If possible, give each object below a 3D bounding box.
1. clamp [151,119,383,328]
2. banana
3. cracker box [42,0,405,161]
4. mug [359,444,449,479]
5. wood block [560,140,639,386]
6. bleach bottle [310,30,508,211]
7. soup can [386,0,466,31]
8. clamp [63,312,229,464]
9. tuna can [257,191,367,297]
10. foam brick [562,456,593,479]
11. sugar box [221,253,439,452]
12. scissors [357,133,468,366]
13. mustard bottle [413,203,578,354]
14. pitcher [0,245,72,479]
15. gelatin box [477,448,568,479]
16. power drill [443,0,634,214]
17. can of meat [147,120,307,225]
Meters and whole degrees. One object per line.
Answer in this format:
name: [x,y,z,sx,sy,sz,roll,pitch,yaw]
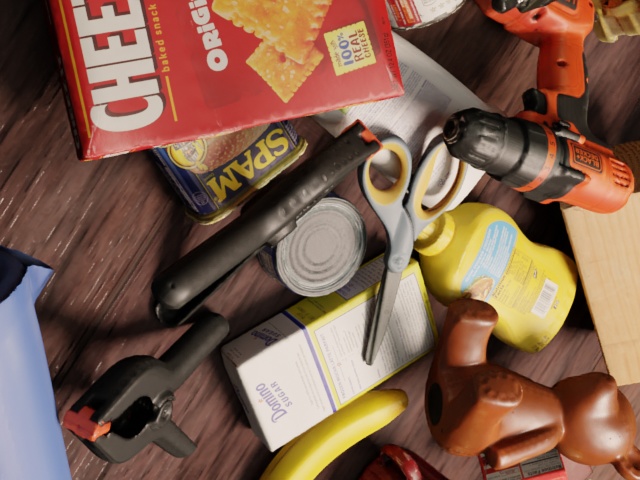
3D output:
clamp: [-0.043,-0.010,0.767,0.209,0.165,0.036,-41,89,-19]
banana: [-0.005,0.195,0.912,0.069,0.037,0.198,37,89,-25]
cracker box: [-0.067,-0.151,0.690,0.213,0.072,0.164,-13,96,-14]
mug: [0.079,0.231,0.952,0.093,0.082,0.117,-31,120,-18]
wood block: [0.285,0.023,0.975,0.091,0.090,0.206,-12,121,17]
bleach bottle: [0.034,-0.126,0.812,0.250,0.068,0.102,37,87,-32]
soup can: [0.062,-0.216,0.791,0.068,0.069,0.102,-36,121,-15]
clamp: [-0.120,0.109,0.780,0.171,0.039,0.120,14,90,-70]
tuna can: [-0.006,0.001,0.849,0.086,0.034,0.086,-11,113,-27]
foam brick: [0.210,0.207,1.023,0.053,0.078,0.051,-41,124,-12]
sugar box: [0.011,0.089,0.884,0.176,0.048,0.093,-27,120,-16]
scissors: [0.047,0.002,0.830,0.096,0.016,0.202,21,106,-25]
mustard bottle: [0.142,0.022,0.928,0.191,0.058,0.096,31,84,-35]
pitcher: [-0.242,0.134,0.703,0.149,0.145,0.243,-3,117,10]
gelatin box: [0.181,0.193,0.980,0.073,0.089,0.030,-17,133,7]
power drill: [0.164,-0.121,0.836,0.184,0.057,0.187,17,62,-34]
can of meat: [-0.073,-0.076,0.770,0.102,0.058,0.084,-40,120,-13]
